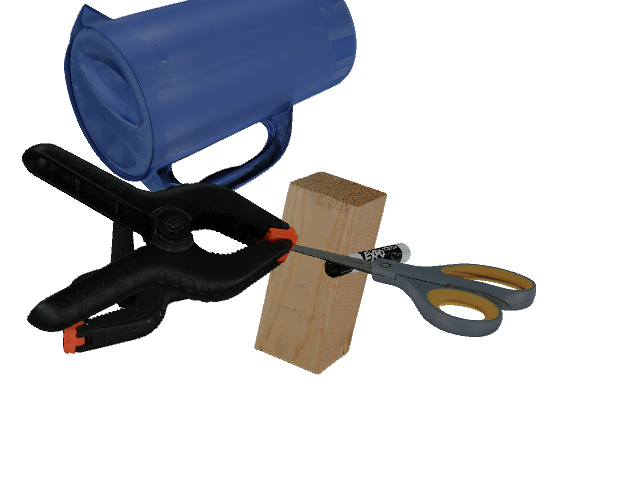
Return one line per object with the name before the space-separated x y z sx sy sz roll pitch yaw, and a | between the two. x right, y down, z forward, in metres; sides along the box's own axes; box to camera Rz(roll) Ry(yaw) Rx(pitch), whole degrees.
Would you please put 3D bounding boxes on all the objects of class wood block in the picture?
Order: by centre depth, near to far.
wood block | -0.001 0.035 1.240 0.090 0.206 0.090 20 20 20

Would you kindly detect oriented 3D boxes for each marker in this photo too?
marker | 0.042 0.017 0.960 0.020 0.020 0.120 0 6 36

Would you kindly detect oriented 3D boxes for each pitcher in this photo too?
pitcher | -0.084 -0.143 0.929 0.242 0.149 0.145 -26 44 -33

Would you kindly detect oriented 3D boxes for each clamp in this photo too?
clamp | -0.101 -0.009 0.648 0.171 0.120 0.039 -5 -21 -29
clamp | -0.185 0.040 1.027 0.165 0.036 0.209 26 36 23

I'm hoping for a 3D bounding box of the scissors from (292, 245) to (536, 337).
scissors | 0.050 0.032 0.759 0.202 0.016 0.096 7 26 12
